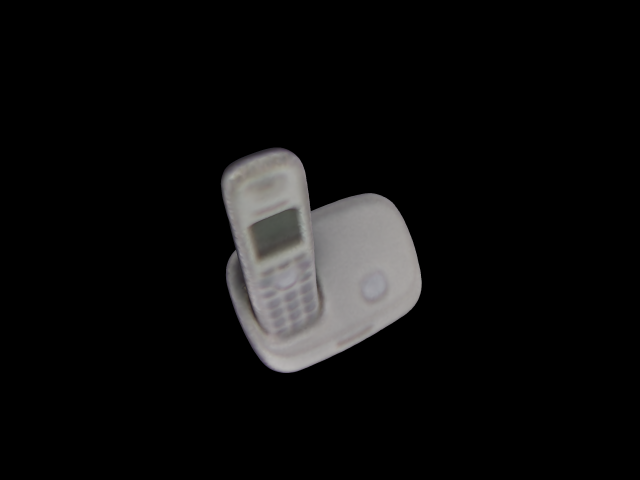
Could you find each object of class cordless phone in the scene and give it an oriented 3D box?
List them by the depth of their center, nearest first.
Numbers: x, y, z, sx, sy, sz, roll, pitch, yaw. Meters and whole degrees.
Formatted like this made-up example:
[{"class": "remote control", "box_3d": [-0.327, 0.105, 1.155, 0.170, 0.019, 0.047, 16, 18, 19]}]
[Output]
[{"class": "cordless phone", "box_3d": [0.004, 0.001, 0.400, 0.148, 0.185, 0.094, -27, 58, -18]}]
